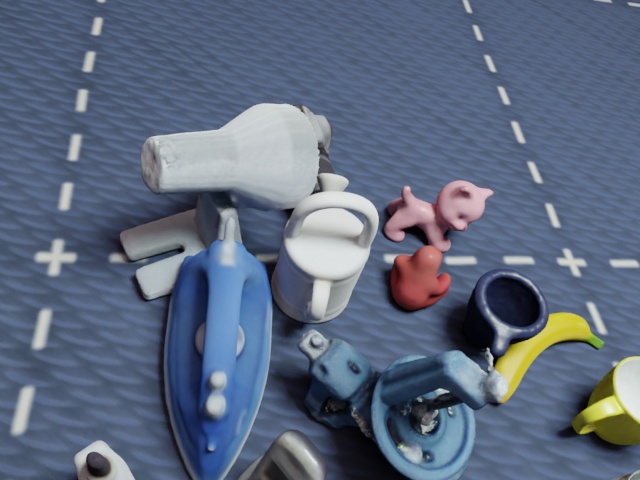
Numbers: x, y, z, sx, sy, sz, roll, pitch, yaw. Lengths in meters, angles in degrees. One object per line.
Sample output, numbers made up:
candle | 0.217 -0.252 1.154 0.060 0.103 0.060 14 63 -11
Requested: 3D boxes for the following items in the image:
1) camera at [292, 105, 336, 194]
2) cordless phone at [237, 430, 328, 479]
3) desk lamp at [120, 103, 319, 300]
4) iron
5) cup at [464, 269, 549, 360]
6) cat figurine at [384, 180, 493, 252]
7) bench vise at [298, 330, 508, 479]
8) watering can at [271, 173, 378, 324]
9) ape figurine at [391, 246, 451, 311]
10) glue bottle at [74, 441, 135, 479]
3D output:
camera | -0.037 -0.106 0.774 0.143 0.101 0.136 -12 60 -21
cordless phone | -0.009 0.241 0.490 0.147 0.185 0.094 42 57 16
desk lamp | -0.117 -0.048 0.644 0.204 0.213 0.117 -20 63 -25
iron | -0.102 0.110 0.585 0.119 0.141 0.258 4 55 -11
cup | 0.211 0.105 0.693 0.091 0.095 0.118 25 54 4
cat figurine | 0.162 -0.045 0.770 0.128 0.118 0.067 11 54 -6
bench vise | 0.071 0.153 0.549 0.207 0.220 0.121 18 54 -1
watering can | 0.004 0.002 0.652 0.101 0.194 0.172 -9 59 -19
ape figurine | 0.128 0.041 0.718 0.077 0.092 0.076 40 57 15
glue bottle | -0.179 0.204 0.481 0.037 0.173 0.078 -33 69 -30
